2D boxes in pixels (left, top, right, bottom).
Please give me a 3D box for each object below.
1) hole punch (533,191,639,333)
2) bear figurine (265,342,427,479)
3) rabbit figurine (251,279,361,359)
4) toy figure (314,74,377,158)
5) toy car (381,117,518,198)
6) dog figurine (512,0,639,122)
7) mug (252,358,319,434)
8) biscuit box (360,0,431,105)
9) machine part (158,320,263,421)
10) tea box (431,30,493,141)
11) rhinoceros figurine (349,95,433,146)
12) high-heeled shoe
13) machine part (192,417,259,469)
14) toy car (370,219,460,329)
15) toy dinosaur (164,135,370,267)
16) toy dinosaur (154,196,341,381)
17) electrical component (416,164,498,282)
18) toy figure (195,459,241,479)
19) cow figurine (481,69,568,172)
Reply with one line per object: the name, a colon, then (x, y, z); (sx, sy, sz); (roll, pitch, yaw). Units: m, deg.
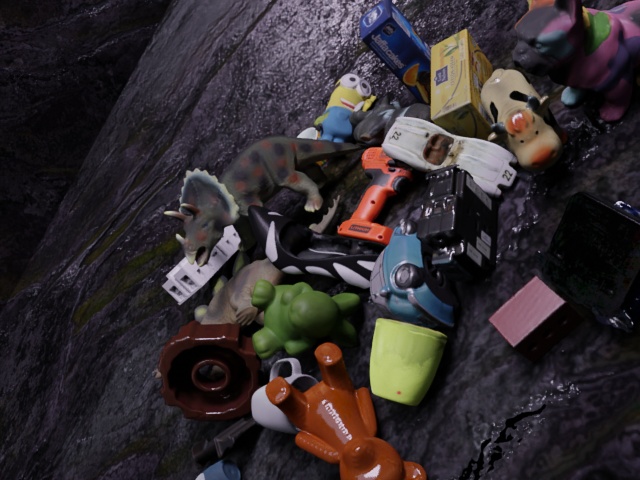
hole punch: (0.319, 0.019, 0.580); (0.142, 0.092, 0.115); (51, 132, 50)
bear figurine: (0.031, 0.243, 0.669); (0.120, 0.131, 0.196); (-33, 31, -8)
rabbit figurine: (-0.017, 0.122, 0.797); (0.170, 0.159, 0.121); (154, 123, -68)
toy figure: (0.043, -0.253, 1.086); (0.089, 0.082, 0.180); (-1, 64, 51)
toy car: (0.189, -0.123, 0.792); (0.202, 0.056, 0.073); (25, 82, 25)
dog figurine: (0.333, -0.255, 0.653); (0.191, 0.219, 0.109); (-45, 41, 13)
mug: (-0.057, 0.235, 0.804); (0.107, 0.081, 0.109); (-23, 73, 43)
biscuit box: (0.150, -0.308, 0.908); (0.063, 0.202, 0.059); (-30, 44, 31)
machine part: (-0.176, 0.215, 0.881); (0.179, 0.179, 0.056); (-44, 16, 14)
tea box: (0.228, -0.236, 0.853); (0.068, 0.098, 0.170); (-21, 47, 36)
rhinoceros figurine: (0.123, -0.210, 0.970); (0.191, 0.073, 0.112); (12, 73, 51)
high-heeled shoe: (-0.002, -0.003, 0.843); (0.145, 0.249, 0.086); (-51, -3, 41)
machine part: (-0.159, 0.327, 0.867); (0.139, 0.039, 0.084); (-38, -2, 35)
toy car: (0.117, 0.055, 0.738); (0.103, 0.109, 0.162); (-32, 40, 29)
toy dinosaur: (-0.100, -0.109, 0.966); (0.405, 0.192, 0.131); (-45, 31, -15)
toy dinosaur: (-0.126, 0.099, 0.979); (0.471, 0.105, 0.199); (-38, 35, 8)
electrical component: (0.184, -0.016, 0.714); (0.058, 0.114, 0.134); (-16, 50, 43)
toy figure: (-0.188, 0.406, 0.844); (0.154, 0.058, 0.064); (-46, 9, 14)
cow figurine: (0.272, -0.165, 0.725); (0.085, 0.127, 0.195); (-36, 37, 28)
